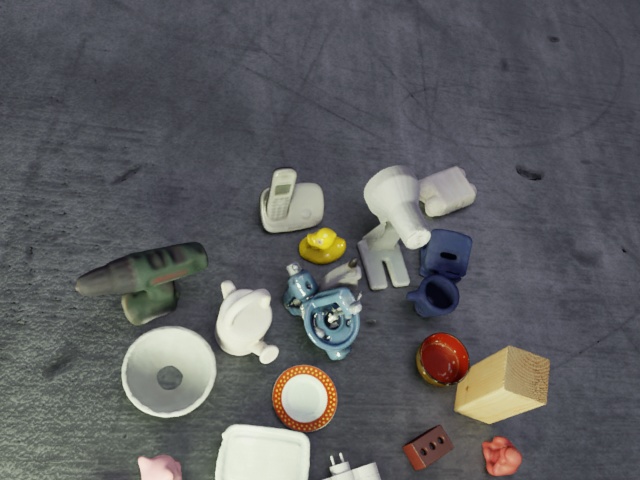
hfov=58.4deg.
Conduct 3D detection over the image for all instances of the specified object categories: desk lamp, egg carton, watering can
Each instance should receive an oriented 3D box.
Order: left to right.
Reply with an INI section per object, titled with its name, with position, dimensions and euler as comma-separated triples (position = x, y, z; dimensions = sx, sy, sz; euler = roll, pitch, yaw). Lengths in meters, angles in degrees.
[watering can]
position = -0.135, 0.150, 1.082
dimensions = 0.173, 0.194, 0.101
euler = 38, 60, 5
[desk lamp]
position = 0.163, -0.026, 1.245
dimensions = 0.118, 0.213, 0.203
euler = -8, 66, -19
[egg carton]
position = 0.311, -0.119, 1.417
dimensions = 0.150, 0.069, 0.107
euler = -23, 72, -24

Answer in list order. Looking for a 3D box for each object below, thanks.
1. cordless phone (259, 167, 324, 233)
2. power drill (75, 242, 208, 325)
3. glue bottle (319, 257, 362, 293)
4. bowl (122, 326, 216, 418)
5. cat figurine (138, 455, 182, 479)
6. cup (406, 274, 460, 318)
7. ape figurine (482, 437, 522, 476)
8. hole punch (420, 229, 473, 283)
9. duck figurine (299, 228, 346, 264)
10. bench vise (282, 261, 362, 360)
[cordless phone]
position = -0.053, -0.097, 1.236
dimensions = 0.148, 0.185, 0.094
euler = -11, 67, -20
[power drill]
position = -0.321, 0.082, 1.056
dimensions = 0.230, 0.208, 0.075
euler = -22, 71, -24
[glue bottle]
position = 0.052, 0.075, 1.185
dimensions = 0.078, 0.173, 0.037
euler = -1, 64, -16
[bowl]
position = -0.278, 0.249, 1.061
dimensions = 0.168, 0.074, 0.167
euler = 7, 62, -12
[cat figurine]
position = -0.255, 0.416, 0.957
dimensions = 0.067, 0.117, 0.127
euler = -22, 71, -24
[cup]
position = 0.233, 0.133, 1.252
dimensions = 0.118, 0.095, 0.091
euler = -1, 64, -16
[ape figurine]
position = 0.369, 0.433, 1.139
dimensions = 0.076, 0.092, 0.078
euler = 39, 60, 6
[hole punch]
position = 0.292, 0.038, 1.319
dimensions = 0.109, 0.091, 0.101
euler = 12, 61, -9
[duck figurine]
position = 0.012, 0.005, 1.260
dimensions = 0.105, 0.086, 0.077
euler = 0, 64, -16
[bench vise]
position = 0.000, 0.128, 1.117
dimensions = 0.207, 0.219, 0.122
euler = 37, 60, 5
